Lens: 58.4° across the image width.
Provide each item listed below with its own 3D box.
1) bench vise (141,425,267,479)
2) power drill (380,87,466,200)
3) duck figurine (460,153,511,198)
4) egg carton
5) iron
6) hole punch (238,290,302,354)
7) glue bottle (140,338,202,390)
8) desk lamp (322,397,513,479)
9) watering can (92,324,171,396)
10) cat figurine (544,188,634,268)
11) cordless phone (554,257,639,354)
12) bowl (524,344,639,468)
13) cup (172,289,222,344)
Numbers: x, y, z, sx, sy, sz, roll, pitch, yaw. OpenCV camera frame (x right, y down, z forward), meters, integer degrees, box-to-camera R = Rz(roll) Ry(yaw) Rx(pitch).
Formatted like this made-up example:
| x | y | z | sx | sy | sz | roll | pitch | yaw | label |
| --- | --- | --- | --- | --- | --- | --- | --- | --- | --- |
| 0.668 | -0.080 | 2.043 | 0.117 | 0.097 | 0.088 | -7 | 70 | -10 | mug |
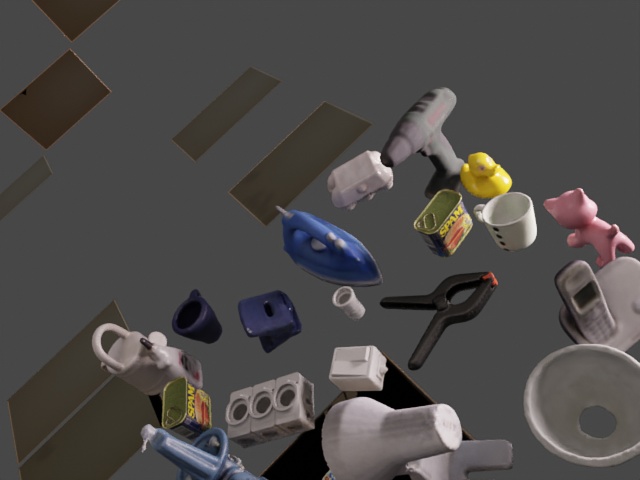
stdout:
| x | y | z | sx | sy | sz | roll | pitch | yaw | label |
| --- | --- | --- | --- | --- | --- | --- | --- | --- | --- |
| -0.176 | 0.361 | 0.930 | 0.206 | 0.220 | 0.121 | -5 | 52 | 33 | bench vise |
| 0.215 | -0.176 | 1.129 | 0.075 | 0.209 | 0.230 | 10 | 61 | 41 | power drill |
| 0.313 | -0.135 | 1.115 | 0.077 | 0.086 | 0.104 | -50 | 42 | -11 | duck figurine |
| 0.089 | -0.133 | 1.288 | 0.150 | 0.070 | 0.107 | -29 | 42 | 11 | egg carton |
| 0.011 | 0.004 | 1.169 | 0.257 | 0.142 | 0.119 | 25 | 71 | 46 | iron |
| -0.102 | 0.153 | 1.158 | 0.101 | 0.091 | 0.108 | -35 | 41 | 5 | hole punch |
| -0.304 | 0.244 | 1.161 | 0.037 | 0.174 | 0.078 | -33 | 42 | 8 | glue bottle |
| 0.134 | 0.286 | 0.776 | 0.202 | 0.214 | 0.118 | -14 | 47 | 26 | desk lamp |
| -0.397 | 0.241 | 1.215 | 0.173 | 0.195 | 0.100 | -36 | 41 | 3 | watering can |
| 0.427 | -0.031 | 0.917 | 0.067 | 0.118 | 0.127 | -41 | 41 | -2 | cat figurine |
| 0.398 | 0.071 | 0.796 | 0.147 | 0.186 | 0.093 | -43 | 41 | -4 | cordless phone |
| 0.364 | 0.229 | 0.766 | 0.167 | 0.075 | 0.167 | -20 | 45 | 21 | bowl |
| -0.258 | 0.174 | 1.250 | 0.091 | 0.095 | 0.117 | -22 | 44 | 19 | cup |
